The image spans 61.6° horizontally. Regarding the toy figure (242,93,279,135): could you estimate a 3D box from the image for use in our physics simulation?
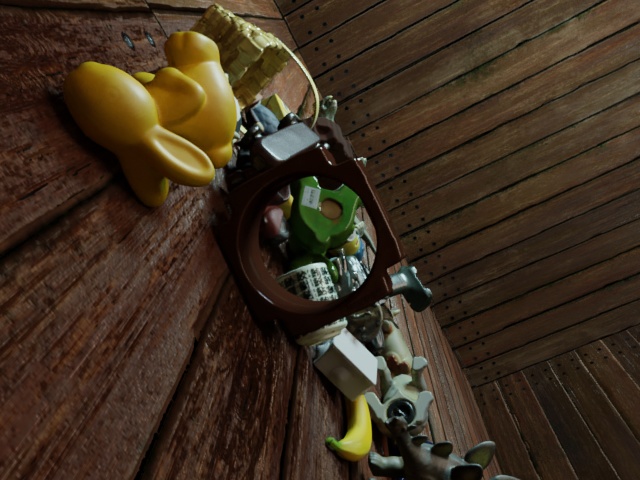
[{"bbox_3d":[-0.127,-0.250,1.040,0.154,0.058,0.064,57,-3,-15],"label":"toy figure"}]

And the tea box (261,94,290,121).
[{"bbox_3d":[-0.078,-0.208,1.137,0.098,0.068,0.170,38,30,-65],"label":"tea box"}]

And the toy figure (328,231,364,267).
[{"bbox_3d":[0.049,0.010,1.217,0.082,0.089,0.180,55,-4,33],"label":"toy figure"}]

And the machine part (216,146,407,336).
[{"bbox_3d":[-0.009,0.001,0.675,0.201,0.201,0.087,64,10,1],"label":"machine part"}]

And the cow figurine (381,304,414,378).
[{"bbox_3d":[0.156,0.219,1.231,0.127,0.085,0.195,24,39,-63],"label":"cow figurine"}]

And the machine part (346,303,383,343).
[{"bbox_3d":[0.072,0.143,0.953,0.243,0.079,0.079,69,-1,-77],"label":"machine part"}]

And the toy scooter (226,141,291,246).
[{"bbox_3d":[-0.096,-0.090,0.811,0.135,0.075,0.184,47,26,-52],"label":"toy scooter"}]

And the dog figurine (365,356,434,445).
[{"bbox_3d":[0.154,0.324,0.997,0.190,0.121,0.172,74,29,-45],"label":"dog figurine"}]

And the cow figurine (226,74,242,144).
[{"bbox_3d":[-0.149,-0.164,0.758,0.167,0.068,0.098,-95,162,-57],"label":"cow figurine"}]

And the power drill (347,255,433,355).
[{"bbox_3d":[0.141,0.133,1.168,0.232,0.207,0.086,62,-34,31],"label":"power drill"}]

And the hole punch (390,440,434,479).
[{"bbox_3d":[0.189,0.419,0.960,0.115,0.092,0.142,54,19,-26],"label":"hole punch"}]

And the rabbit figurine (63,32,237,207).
[{"bbox_3d":[-0.168,-0.116,0.527,0.173,0.122,0.162,-13,87,-64],"label":"rabbit figurine"}]

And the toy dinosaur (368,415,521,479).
[{"bbox_3d":[0.204,0.405,0.769,0.105,0.199,0.470,-83,149,-60],"label":"toy dinosaur"}]

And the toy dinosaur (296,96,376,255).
[{"bbox_3d":[0.025,-0.127,1.285,0.192,0.131,0.404,25,-39,43],"label":"toy dinosaur"}]

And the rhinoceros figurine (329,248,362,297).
[{"bbox_3d":[0.036,0.077,1.030,0.112,0.073,0.190,63,12,0],"label":"rhinoceros figurine"}]

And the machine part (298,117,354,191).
[{"bbox_3d":[-0.021,-0.149,1.027,0.179,0.179,0.056,50,22,-51],"label":"machine part"}]

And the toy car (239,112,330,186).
[{"bbox_3d":[-0.049,-0.136,0.800,0.089,0.053,0.202,39,27,0],"label":"toy car"}]

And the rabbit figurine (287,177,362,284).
[{"bbox_3d":[-0.002,-0.003,0.898,0.170,0.121,0.159,118,-25,-62],"label":"rabbit figurine"}]

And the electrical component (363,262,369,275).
[{"bbox_3d":[0.103,0.097,1.337,0.119,0.048,0.075,39,28,-63],"label":"electrical component"}]
